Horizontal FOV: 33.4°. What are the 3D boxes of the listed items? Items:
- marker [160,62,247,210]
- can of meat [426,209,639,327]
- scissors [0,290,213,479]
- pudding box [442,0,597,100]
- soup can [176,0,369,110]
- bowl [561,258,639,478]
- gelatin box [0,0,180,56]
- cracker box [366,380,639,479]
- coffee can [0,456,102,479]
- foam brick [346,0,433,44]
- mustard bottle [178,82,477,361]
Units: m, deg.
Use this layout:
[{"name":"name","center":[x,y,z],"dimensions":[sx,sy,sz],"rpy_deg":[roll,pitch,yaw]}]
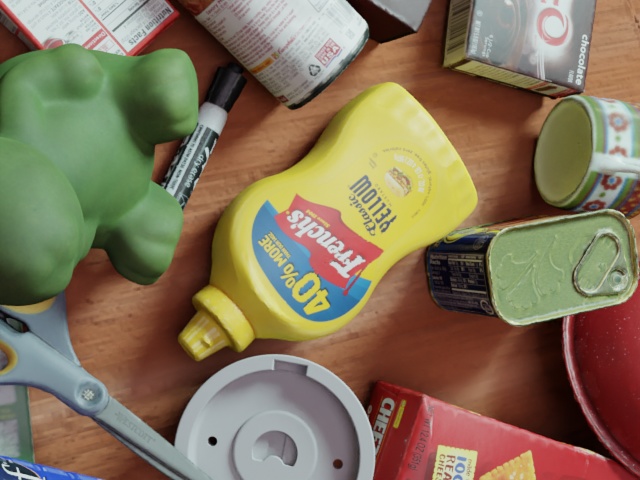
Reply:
[{"name":"marker","center":[-0.073,-0.047,0.605],"dimensions":[0.020,0.020,0.121],"rpy_deg":[28,80,-20]},{"name":"can of meat","center":[0.126,0.015,0.650],"dimensions":[0.102,0.084,0.057],"rpy_deg":[-10,94,-21]},{"name":"scissors","center":[-0.121,0.061,0.561],"dimensions":[0.201,0.016,0.096],"rpy_deg":[25,67,-12]},{"name":"pudding box","center":[0.129,-0.154,0.674],"dimensions":[0.090,0.039,0.113],"rpy_deg":[11,86,-21]},{"name":"soup can","center":[-0.030,-0.131,0.595],"dimensions":[0.102,0.069,0.068],"rpy_deg":[43,76,-17]},{"name":"bowl","center":[0.232,0.075,0.676],"dimensions":[0.161,0.055,0.162],"rpy_deg":[14,61,-26]},{"name":"gelatin box","center":[-0.133,-0.129,0.575],"dimensions":[0.073,0.030,0.089],"rpy_deg":[-46,106,-17]},{"name":"cracker box","center":[0.110,0.197,0.653],"dimensions":[0.213,0.072,0.164],"rpy_deg":[22,83,-21]},{"name":"coffee can","center":[-0.170,0.153,0.512],"dimensions":[0.140,0.103,0.103],"rpy_deg":[22,83,-28]},{"name":"foam brick","center":[0.043,-0.164,0.633],"dimensions":[0.053,0.051,0.078],"rpy_deg":[29,80,-20]},{"name":"mustard bottle","center":[-0.004,0.001,0.613],"dimensions":[0.191,0.058,0.096],"rpy_deg":[-41,105,-16]}]
